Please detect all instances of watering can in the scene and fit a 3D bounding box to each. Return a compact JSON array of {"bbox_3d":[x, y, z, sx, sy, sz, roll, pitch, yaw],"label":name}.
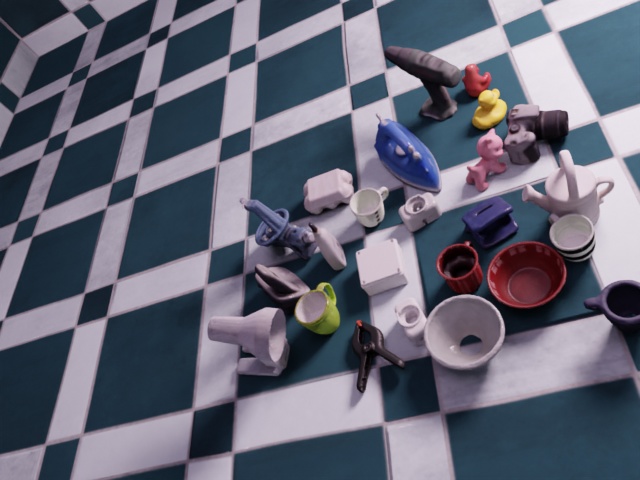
[{"bbox_3d":[0.522,-0.106,1.211,0.172,0.195,0.100,-30,47,9],"label":"watering can"}]

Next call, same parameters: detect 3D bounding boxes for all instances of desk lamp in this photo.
[{"bbox_3d":[-0.153,0.240,1.344,0.202,0.214,0.118,-7,55,27],"label":"desk lamp"}]

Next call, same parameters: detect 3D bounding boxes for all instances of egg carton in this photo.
[{"bbox_3d":[0.024,-0.137,1.615,0.150,0.070,0.107,-20,50,17],"label":"egg carton"}]

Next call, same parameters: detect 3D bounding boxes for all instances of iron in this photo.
[{"bbox_3d":[0.229,-0.238,1.518,0.118,0.142,0.257,-38,47,1],"label":"iron"}]

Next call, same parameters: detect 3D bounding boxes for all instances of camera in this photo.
[{"bbox_3d":[0.527,-0.272,1.394,0.136,0.101,0.143,0,58,31],"label":"camera"}]

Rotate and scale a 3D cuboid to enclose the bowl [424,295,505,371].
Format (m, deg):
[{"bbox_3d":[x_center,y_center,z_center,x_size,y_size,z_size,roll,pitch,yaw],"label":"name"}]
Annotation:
[{"bbox_3d":[0.305,0.203,1.195,0.167,0.075,0.167,-16,51,20],"label":"bowl"}]

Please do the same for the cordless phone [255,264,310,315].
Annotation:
[{"bbox_3d":[-0.120,0.094,1.451,0.094,0.186,0.147,-49,47,-9],"label":"cordless phone"}]

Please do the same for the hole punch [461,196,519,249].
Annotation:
[{"bbox_3d":[0.386,-0.051,1.323,0.108,0.091,0.101,-33,47,6],"label":"hole punch"}]

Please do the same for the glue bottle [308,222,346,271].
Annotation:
[{"bbox_3d":[0.013,0.005,1.446,0.037,0.174,0.078,-23,49,15],"label":"glue bottle"}]

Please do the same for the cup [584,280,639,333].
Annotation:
[{"bbox_3d":[0.563,0.135,1.078,0.117,0.095,0.092,-5,55,28],"label":"cup"}]

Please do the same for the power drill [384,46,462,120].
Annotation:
[{"bbox_3d":[0.294,-0.435,1.577,0.228,0.209,0.076,27,74,41],"label":"power drill"}]

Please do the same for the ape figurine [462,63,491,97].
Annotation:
[{"bbox_3d":[0.428,-0.452,1.591,0.077,0.092,0.076,19,69,39],"label":"ape figurine"}]

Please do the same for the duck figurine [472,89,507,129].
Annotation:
[{"bbox_3d":[0.441,-0.353,1.515,0.104,0.086,0.077,-45,47,-5],"label":"duck figurine"}]

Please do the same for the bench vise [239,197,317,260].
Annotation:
[{"bbox_3d":[-0.106,-0.047,1.523,0.206,0.220,0.121,-5,56,28],"label":"bench vise"}]

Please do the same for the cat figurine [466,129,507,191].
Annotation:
[{"bbox_3d":[0.405,-0.205,1.406,0.128,0.118,0.067,-46,47,-6],"label":"cat figurine"}]
